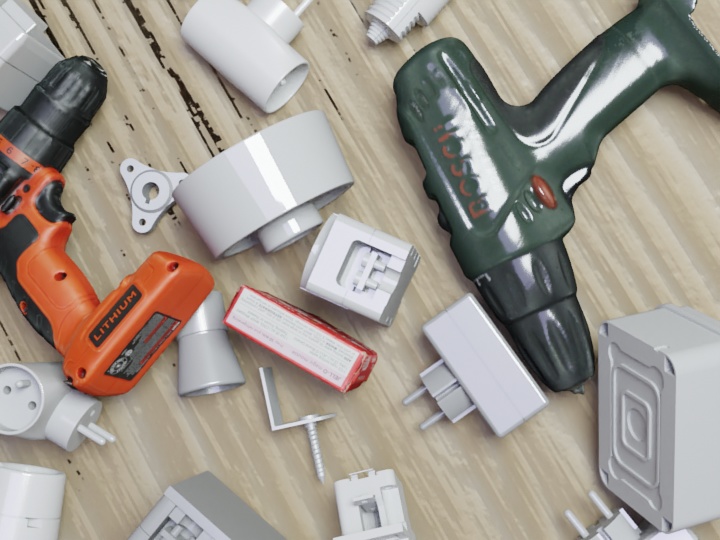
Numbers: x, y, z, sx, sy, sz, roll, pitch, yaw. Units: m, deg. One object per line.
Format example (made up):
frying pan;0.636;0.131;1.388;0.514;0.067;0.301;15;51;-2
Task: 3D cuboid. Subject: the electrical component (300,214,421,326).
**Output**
electrical component;0.000;0.000;0.663;0.056;0.089;0.050;24;88;8

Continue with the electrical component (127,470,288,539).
electrical component;-0.068;0.199;0.655;0.150;0.089;0.061;39;91;8

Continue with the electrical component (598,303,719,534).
electrical component;0.183;0.083;0.621;0.057;0.078;0.113;-11;110;-18

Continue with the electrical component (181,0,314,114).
electrical component;-0.063;-0.157;0.706;0.077;0.044;0.079;42;91;8

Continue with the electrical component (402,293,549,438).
electrical component;0.063;0.070;0.672;0.076;0.047;0.083;-36;83;3

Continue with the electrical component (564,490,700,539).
electrical component;0.156;0.170;0.653;0.083;0.047;0.075;-39;82;2

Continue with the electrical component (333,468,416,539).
electrical component;0.011;0.159;0.660;0.042;0.081;0.063;-13;61;5

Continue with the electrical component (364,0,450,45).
electrical component;0.034;-0.180;0.697;0.043;0.043;0.081;41;91;8

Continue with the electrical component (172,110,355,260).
electrical component;-0.054;-0.046;0.667;0.108;0.108;0.060;-29;89;3

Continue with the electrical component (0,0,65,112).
electrical component;-0.238;-0.147;0.699;0.061;0.096;0.062;-45;82;1

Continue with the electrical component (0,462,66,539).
electrical component;-0.219;0.151;0.695;0.055;0.055;0.047;9;83;7

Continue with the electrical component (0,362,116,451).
electrical component;-0.192;0.089;0.684;0.079;0.077;0.043;30;89;8

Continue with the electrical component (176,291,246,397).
electrical component;-0.101;0.046;0.696;0.044;0.044;0.065;-13;79;5
